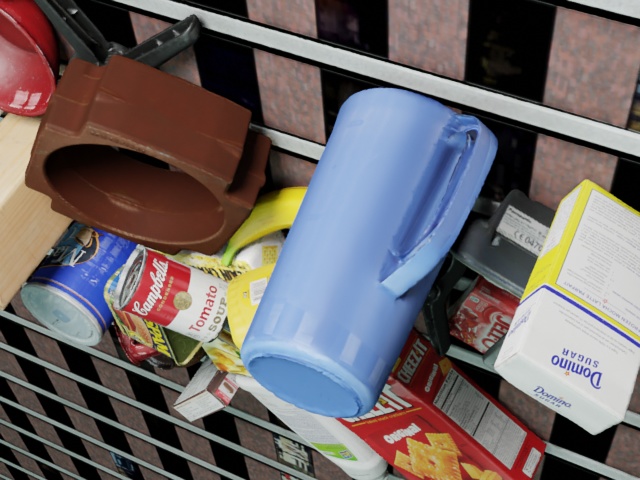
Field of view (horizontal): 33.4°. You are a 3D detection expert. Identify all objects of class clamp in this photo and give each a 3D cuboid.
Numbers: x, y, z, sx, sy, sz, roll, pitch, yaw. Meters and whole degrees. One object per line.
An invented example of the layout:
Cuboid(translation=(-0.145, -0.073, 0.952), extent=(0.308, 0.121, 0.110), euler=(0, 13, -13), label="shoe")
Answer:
Cuboid(translation=(0.096, 0.046, 0.970), extent=(0.039, 0.120, 0.172), euler=(51, 124, 39), label="clamp")
Cuboid(translation=(-0.196, -0.166, 0.970), extent=(0.164, 0.036, 0.210), euler=(25, 151, -2), label="clamp")

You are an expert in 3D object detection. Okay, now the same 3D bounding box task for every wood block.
Cuboid(translation=(-0.312, -0.041, 1.085), extent=(0.090, 0.206, 0.091), euler=(10, 143, 30), label="wood block")

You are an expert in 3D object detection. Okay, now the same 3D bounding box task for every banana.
Cuboid(translation=(-0.012, -0.017, 1.007), extent=(0.198, 0.037, 0.069), euler=(-6, 94, 34), label="banana")

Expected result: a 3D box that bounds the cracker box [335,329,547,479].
Cuboid(translation=(0.117, 0.203, 1.190), extent=(0.213, 0.072, 0.164), euler=(41, 147, -14), label="cracker box")

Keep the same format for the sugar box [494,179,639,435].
Cuboid(translation=(0.202, 0.047, 0.801), extent=(0.093, 0.176, 0.048), euler=(33, 149, -3), label="sugar box")

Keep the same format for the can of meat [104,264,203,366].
Cuboid(translation=(-0.177, 0.078, 1.154), extent=(0.084, 0.057, 0.102), euler=(22, 148, 26), label="can of meat")

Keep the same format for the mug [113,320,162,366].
Cuboid(translation=(-0.190, 0.097, 1.250), extent=(0.081, 0.117, 0.093), euler=(-18, 111, 7), label="mug")

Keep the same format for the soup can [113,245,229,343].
Cuboid(translation=(-0.144, 0.055, 1.060), extent=(0.102, 0.068, 0.069), euler=(24, 152, -22), label="soup can")

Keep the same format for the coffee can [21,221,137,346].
Cuboid(translation=(-0.253, 0.034, 1.202), extent=(0.103, 0.140, 0.103), euler=(22, 147, 15), label="coffee can")

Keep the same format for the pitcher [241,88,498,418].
Cuboid(translation=(0.039, 0.008, 0.821), extent=(0.145, 0.242, 0.149), euler=(17, 151, 15), label="pitcher")

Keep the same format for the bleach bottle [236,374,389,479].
Cuboid(translation=(0.006, 0.227, 1.328), extent=(0.103, 0.068, 0.250), euler=(-1, 139, 43), label="bleach bottle")

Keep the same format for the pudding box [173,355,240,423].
Cuboid(translation=(-0.131, 0.177, 1.345), extent=(0.039, 0.090, 0.114), euler=(39, 147, -10), label="pudding box")

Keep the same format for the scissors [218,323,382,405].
Cuboid(translation=(-0.027, 0.113, 1.114), extent=(0.202, 0.016, 0.096), euler=(19, 145, 16), label="scissors")

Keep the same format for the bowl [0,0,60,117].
Cuboid(translation=(-0.304, -0.194, 1.010), extent=(0.162, 0.055, 0.162), euler=(22, 147, 15), label="bowl")

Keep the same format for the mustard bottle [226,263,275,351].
Cuboid(translation=(0.008, 0.044, 1.012), extent=(0.192, 0.096, 0.058), euler=(-22, 127, 11), label="mustard bottle")

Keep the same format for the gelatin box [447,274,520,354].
Cuboid(translation=(0.164, 0.076, 1.012), extent=(0.073, 0.030, 0.089), euler=(30, 149, 1), label="gelatin box")
